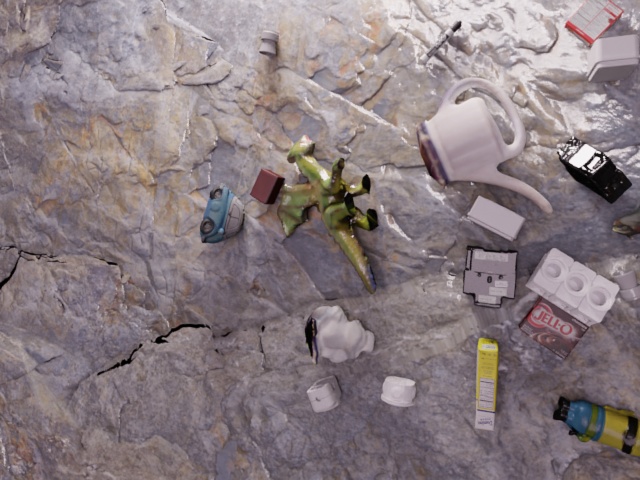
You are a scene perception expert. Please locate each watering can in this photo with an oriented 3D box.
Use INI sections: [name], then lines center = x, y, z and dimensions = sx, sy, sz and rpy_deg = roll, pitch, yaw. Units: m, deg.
[watering can]
center = 0.344, -0.184, 1.124
dimensions = 0.223, 0.103, 0.351
rpy_deg = -23, 77, 18

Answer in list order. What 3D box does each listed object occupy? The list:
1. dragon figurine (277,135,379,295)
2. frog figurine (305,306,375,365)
[dragon figurine]
center = 0.004, -0.064, 1.262
dimensions = 0.241, 0.122, 0.411
rpy_deg = -10, 86, 35
[frog figurine]
center = 0.047, 0.227, 1.250
dimensions = 0.160, 0.121, 0.138
rpy_deg = -4, 82, -18
